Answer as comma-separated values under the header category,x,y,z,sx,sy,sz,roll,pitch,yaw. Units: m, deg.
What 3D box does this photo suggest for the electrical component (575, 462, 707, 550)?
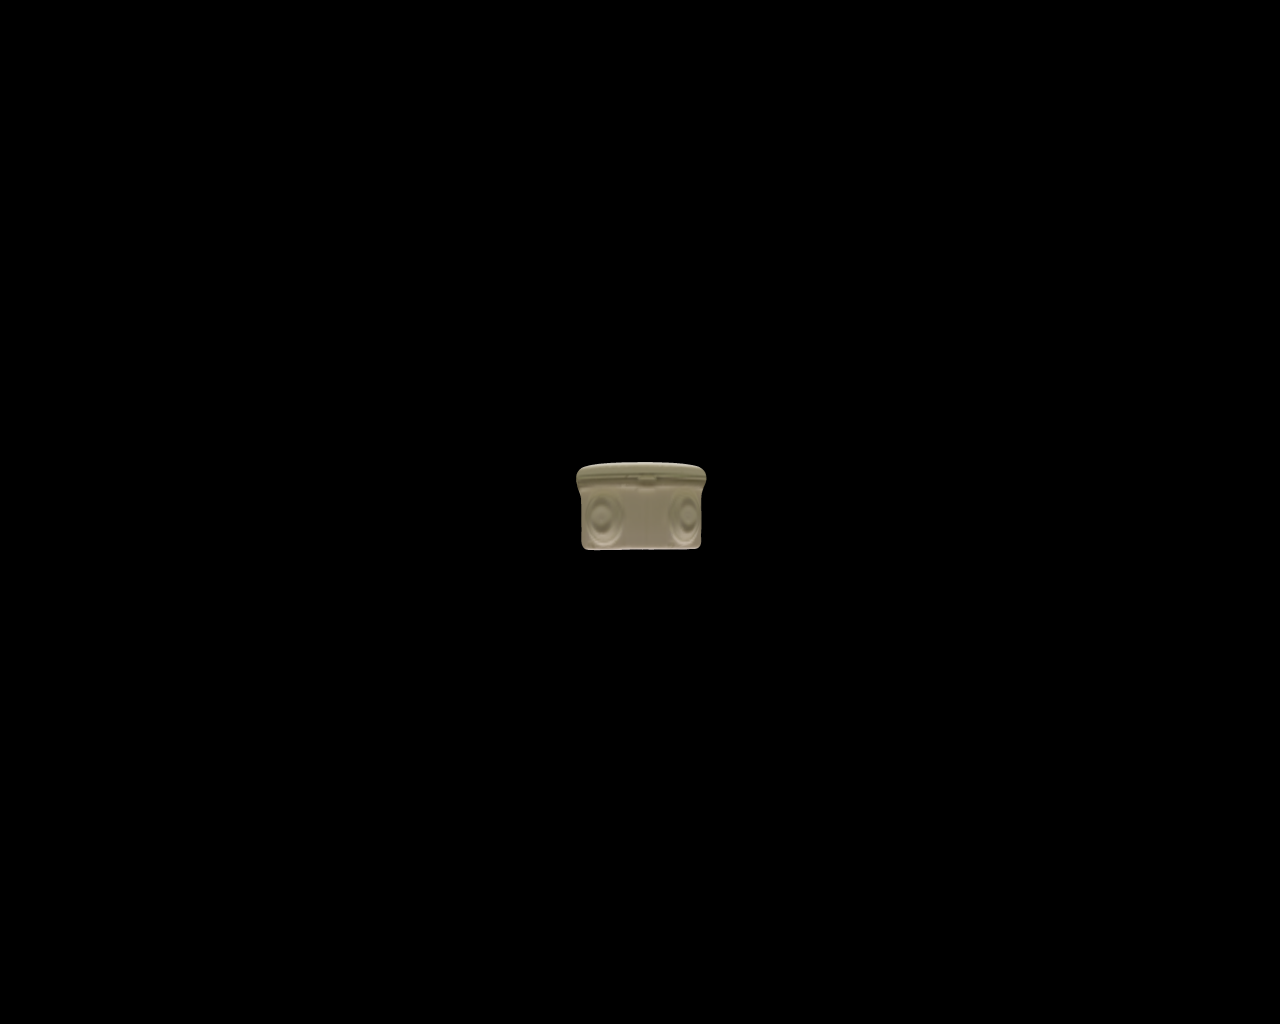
category,x,y,z,sx,sy,sz,roll,pitch,yaw
electrical component,0.001,-0.003,0.650,0.080,0.051,0.080,0,-2,0
